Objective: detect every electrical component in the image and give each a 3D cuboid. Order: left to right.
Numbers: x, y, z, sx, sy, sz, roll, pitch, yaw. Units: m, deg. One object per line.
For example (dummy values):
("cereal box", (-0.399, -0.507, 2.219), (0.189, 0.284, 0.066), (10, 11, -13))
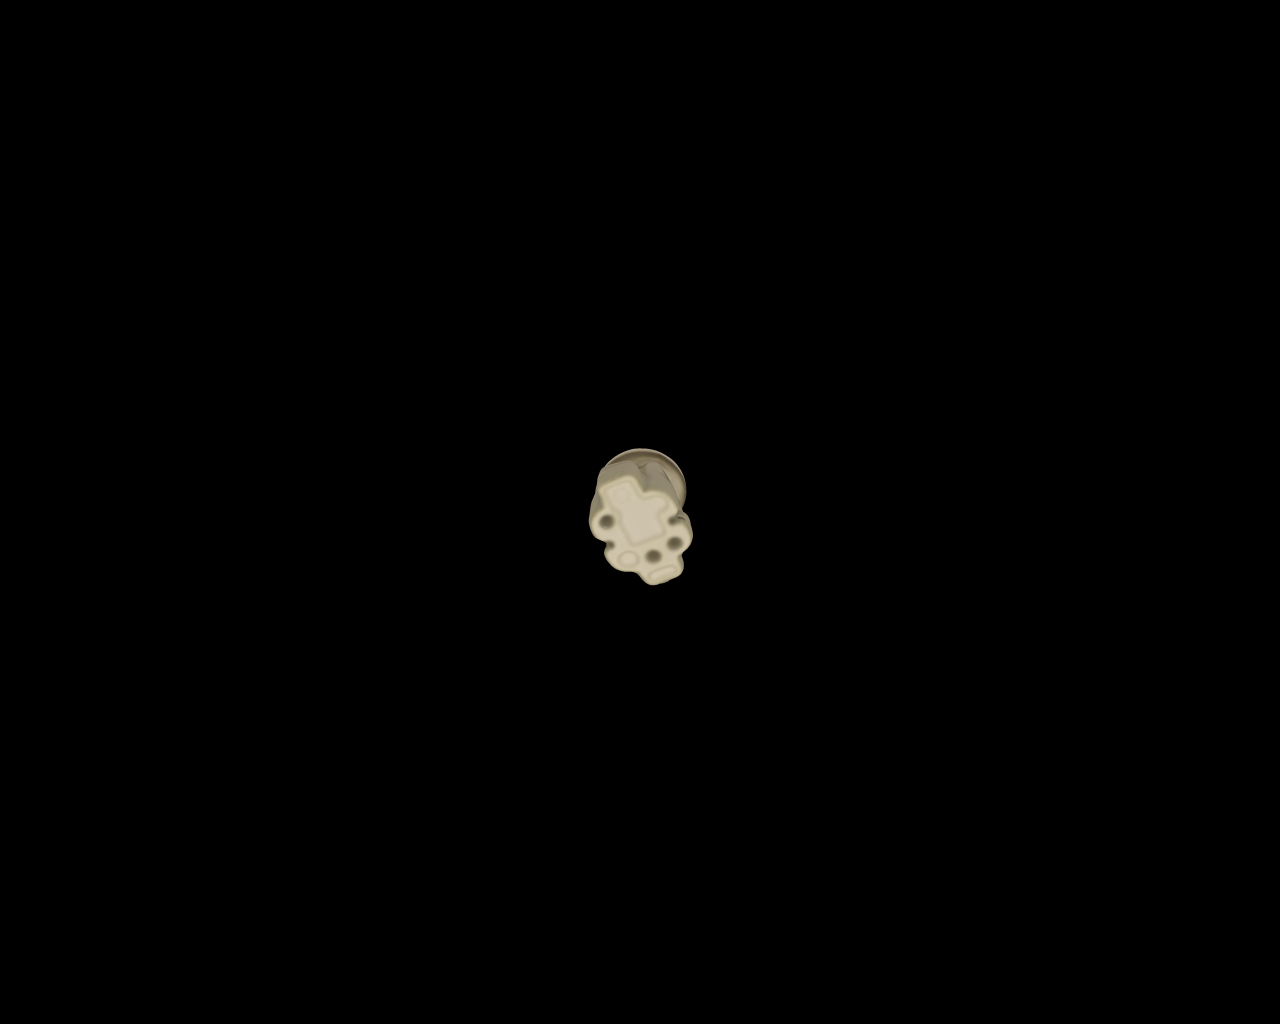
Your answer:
("electrical component", (0.001, -0.003, 0.650), (0.058, 0.078, 0.057), (-21, 28, 12))
